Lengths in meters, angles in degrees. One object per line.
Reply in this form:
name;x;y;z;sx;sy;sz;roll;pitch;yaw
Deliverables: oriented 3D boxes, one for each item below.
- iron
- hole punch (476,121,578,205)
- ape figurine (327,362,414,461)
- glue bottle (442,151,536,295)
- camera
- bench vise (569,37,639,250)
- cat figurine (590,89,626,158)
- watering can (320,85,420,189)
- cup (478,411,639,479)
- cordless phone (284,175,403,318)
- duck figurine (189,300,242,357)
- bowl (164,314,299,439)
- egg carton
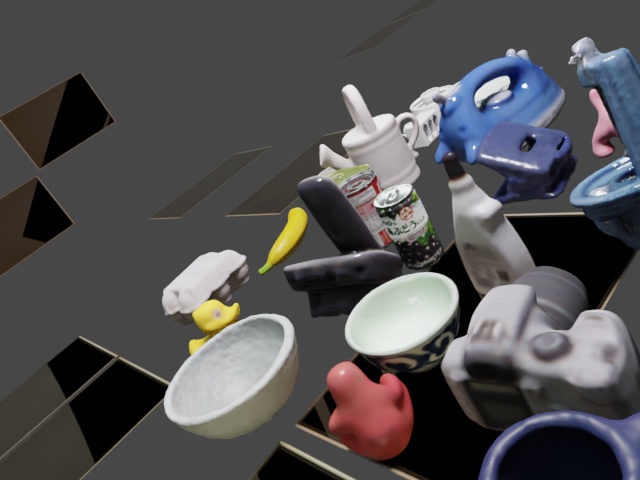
iron;0.285;-0.225;0.911;0.259;0.142;0.118;-38;24;-18
hole punch;0.273;-0.110;0.753;0.100;0.091;0.109;-7;32;45
ape figurine;0.038;0.145;0.510;0.078;0.092;0.076;-29;23;5
glue bottle;0.163;-0.014;0.580;0.037;0.173;0.078;-40;24;-21
camera;0.183;0.076;0.462;0.142;0.101;0.137;-7;32;44
bench vise;0.291;-0.068;0.473;0.121;0.220;0.206;-37;23;-14
cat figurine;0.377;-0.159;0.689;0.067;0.118;0.127;-34;23;-8
watering can;0.082;-0.171;0.980;0.173;0.194;0.100;-38;24;-16
cup;0.161;0.156;0.331;0.118;0.095;0.091;-32;23;-2
cordless phone;0.007;0.003;0.724;0.147;0.185;0.094;-14;28;35
duck figurine;-0.141;0.124;0.785;0.104;0.086;0.077;-26;23;12
bowl;-0.086;0.164;0.647;0.167;0.075;0.167;-26;23;12
egg carton;-0.192;0.078;0.965;0.107;0.069;0.150;-8;32;43
